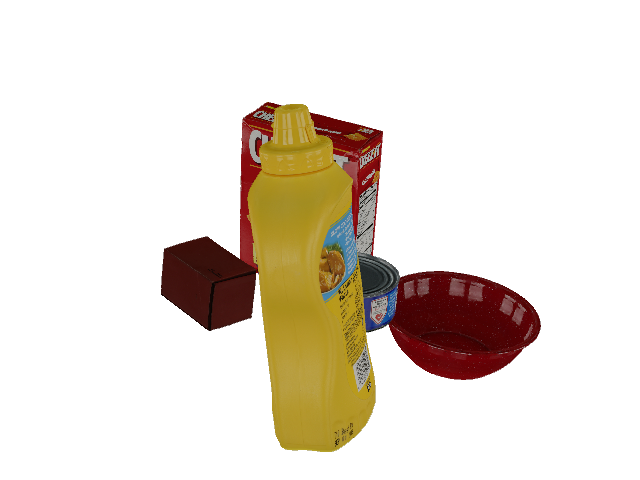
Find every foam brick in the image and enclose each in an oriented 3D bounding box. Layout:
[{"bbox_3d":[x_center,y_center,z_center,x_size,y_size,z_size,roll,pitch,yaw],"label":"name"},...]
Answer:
[{"bbox_3d":[-0.104,0.039,0.986,0.052,0.051,0.078,-16,35,-39],"label":"foam brick"}]

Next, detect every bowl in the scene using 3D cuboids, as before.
[{"bbox_3d":[0.136,0.092,1.070,0.162,0.055,0.162,5,27,-3],"label":"bowl"}]

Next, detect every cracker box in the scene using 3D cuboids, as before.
[{"bbox_3d":[-0.016,-0.046,1.325,0.164,0.214,0.072,17,33,22],"label":"cracker box"}]

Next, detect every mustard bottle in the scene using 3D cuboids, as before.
[{"bbox_3d":[-0.006,0.017,0.611,0.058,0.191,0.096,1,21,18],"label":"mustard bottle"}]

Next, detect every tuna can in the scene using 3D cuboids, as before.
[{"bbox_3d":[0.017,0.039,0.820,0.086,0.034,0.086,3,22,-2],"label":"tuna can"}]
